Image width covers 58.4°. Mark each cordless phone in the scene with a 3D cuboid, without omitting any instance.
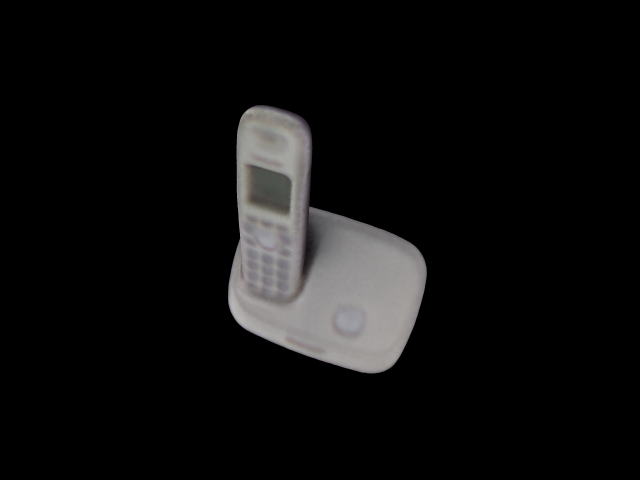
[{"bbox_3d":[0.004,0.001,0.400,0.147,0.185,0.094,16,51,14],"label":"cordless phone"}]
